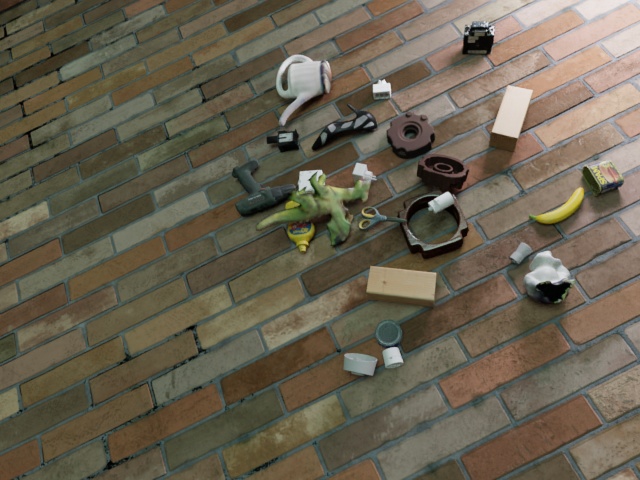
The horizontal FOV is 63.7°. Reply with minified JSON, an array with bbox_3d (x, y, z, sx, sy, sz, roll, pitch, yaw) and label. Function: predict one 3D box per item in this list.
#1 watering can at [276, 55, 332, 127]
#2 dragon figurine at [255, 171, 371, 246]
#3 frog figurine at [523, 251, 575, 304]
[{"bbox_3d":[-0.064,-0.599,2.036,0.224,0.354,0.102,-5,-26,9],"label":"watering can"},{"bbox_3d":[0.005,-0.088,1.755,0.413,0.243,0.121,-42,-2,-13],"label":"dragon figurine"},{"bbox_3d":[0.681,0.112,1.560,0.137,0.120,0.163,-21,27,11],"label":"frog figurine"}]
